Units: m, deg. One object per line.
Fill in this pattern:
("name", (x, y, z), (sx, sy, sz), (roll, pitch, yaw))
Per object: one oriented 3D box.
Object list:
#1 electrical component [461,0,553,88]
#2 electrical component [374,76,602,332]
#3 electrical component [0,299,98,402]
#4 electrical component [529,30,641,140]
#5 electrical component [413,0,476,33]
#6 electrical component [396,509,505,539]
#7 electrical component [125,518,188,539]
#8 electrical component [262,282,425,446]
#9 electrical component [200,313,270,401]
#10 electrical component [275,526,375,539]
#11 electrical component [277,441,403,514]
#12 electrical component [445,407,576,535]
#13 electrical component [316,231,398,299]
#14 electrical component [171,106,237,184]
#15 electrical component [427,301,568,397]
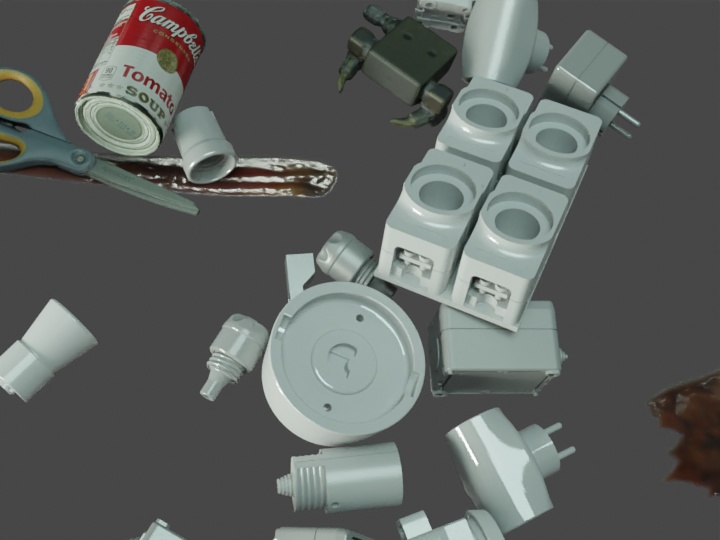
("electrical component", (0.126, -0.182, 0.870), (0.079, 0.043, 0.077), (13, 91, -35))
("electrical component", (0.097, -0.057, 0.773), (0.105, 0.060, 0.186), (21, 48, 11))
("electrical component", (-0.218, 0.057, 0.732), (0.044, 0.044, 0.065), (41, 73, 10))
("electrical component", (0.184, -0.129, 0.839), (0.076, 0.083, 0.047), (37, 68, 8))
("electrical component", (0.071, -0.234, 0.889), (0.081, 0.042, 0.063), (8, 69, -4))
("electrical component", (0.065, 0.192, 0.706), (0.057, 0.058, 0.078), (-18, 72, -12))
("electrical component", (-0.115, 0.203, 0.674), (0.096, 0.061, 0.061), (29, 67, 5))
("electrical component", (-0.016, 0.069, 0.740), (0.108, 0.060, 0.108), (7, 65, -15))
("electrical component", (-0.090, 0.063, 0.750), (0.035, 0.035, 0.061), (30, 69, 5))
("electrical component", (-0.006, 0.201, 0.675), (0.061, 0.096, 0.061), (-7, 63, 32))
("electrical component", (-0.015, 0.141, 0.723), (0.081, 0.043, 0.043), (-4, 69, -9))
("electrical component", (0.111, 0.132, 0.743), (0.079, 0.044, 0.077), (-23, 73, -16))
("electrical component", (0.000, 0.000, 0.788), (0.061, 0.035, 0.035), (37, 68, 6))
("electrical component", (-0.119, -0.094, 0.808), (0.040, 0.040, 0.046), (-19, 67, -15))
("electrical component", (0.100, 0.053, 0.765), (0.096, 0.061, 0.061), (1, 68, -7))
